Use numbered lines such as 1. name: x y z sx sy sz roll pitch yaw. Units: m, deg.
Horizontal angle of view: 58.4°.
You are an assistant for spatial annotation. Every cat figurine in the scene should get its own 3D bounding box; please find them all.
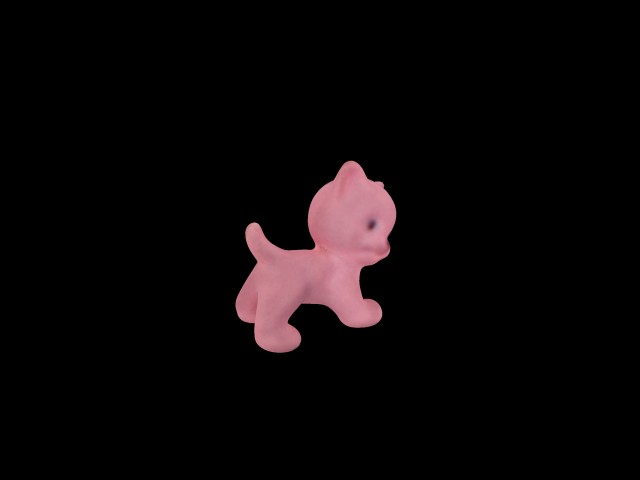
1. cat figurine: 0.004 0.001 0.400 0.128 0.118 0.067 -13 26 -29
